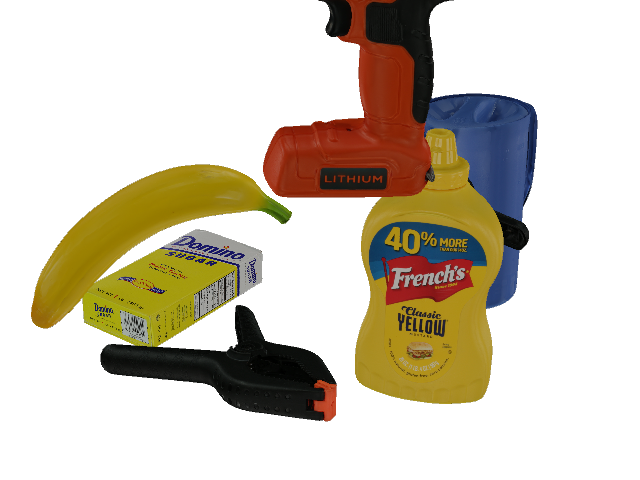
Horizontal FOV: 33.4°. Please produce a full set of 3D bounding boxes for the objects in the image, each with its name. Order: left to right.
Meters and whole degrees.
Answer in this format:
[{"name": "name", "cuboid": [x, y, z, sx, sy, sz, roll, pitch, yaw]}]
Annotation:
[{"name": "banana", "cuboid": [-0.122, -0.004, 0.732, 0.198, 0.069, 0.037, -23, 9, 6]}, {"name": "sugar box", "cuboid": [-0.147, 0.045, 1.088, 0.093, 0.048, 0.175, 18, 33, 29]}, {"name": "clamp", "cuboid": [-0.059, 0.103, 0.908, 0.210, 0.036, 0.164, 13, 21, 36]}, {"name": "power drill", "cuboid": [0.009, -0.115, 0.627, 0.184, 0.188, 0.057, 0, 37, -9]}, {"name": "mustard bottle", "cuboid": [0.076, 0.017, 0.733, 0.096, 0.192, 0.058, 8, 24, 13]}, {"name": "clamp", "cuboid": [0.118, -0.028, 0.969, 0.120, 0.039, 0.171, -1, 33, 0]}, {"name": "pitcher", "cuboid": [0.188, -0.049, 1.269, 0.149, 0.243, 0.145, -2, 24, 5]}]
